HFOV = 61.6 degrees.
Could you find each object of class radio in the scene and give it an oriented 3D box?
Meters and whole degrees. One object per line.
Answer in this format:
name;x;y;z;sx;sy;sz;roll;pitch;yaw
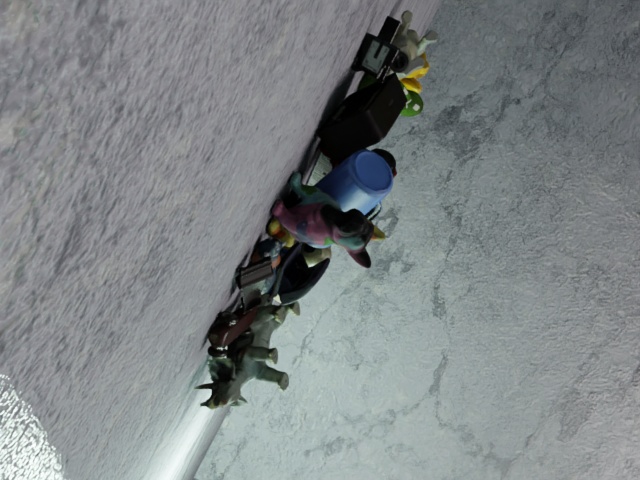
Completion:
radio;0.090;-0.256;1.110;0.131;0.073;0.230;-18;-156;33

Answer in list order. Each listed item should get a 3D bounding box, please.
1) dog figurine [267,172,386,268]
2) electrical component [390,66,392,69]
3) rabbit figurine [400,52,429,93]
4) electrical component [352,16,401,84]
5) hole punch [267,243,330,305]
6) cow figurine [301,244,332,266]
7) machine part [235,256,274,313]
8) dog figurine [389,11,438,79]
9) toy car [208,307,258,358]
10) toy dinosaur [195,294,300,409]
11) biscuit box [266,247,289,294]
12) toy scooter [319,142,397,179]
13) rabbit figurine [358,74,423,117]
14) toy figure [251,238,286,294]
dog figurine;0.013;-0.020;1.050;0.108;0.219;0.191;-57;175;-28
electrical component;0.125;-0.387;1.157;0.021;0.063;0.094;-62;176;12
rabbit figurine;0.228;-0.489;1.518;0.173;0.162;0.122;-20;-129;67
electrical component;0.118;-0.376;1.056;0.048;0.075;0.119;-56;170;-67
hole punch;-0.045;0.081;1.180;0.115;0.092;0.142;-66;175;36
cow figurine;-0.003;-0.004;1.335;0.127;0.085;0.195;-41;-159;26
machine part;-0.128;0.085;1.030;0.084;0.039;0.138;-29;154;-32
dog figurine;0.188;-0.454;1.330;0.172;0.121;0.190;-45;-172;-2
toy car;-0.177;0.171;1.108;0.202;0.053;0.089;-40;147;-74
toy dinosaur;-0.160;0.228;1.260;0.131;0.192;0.405;64;29;-44
biscuit box;-0.091;0.027;1.254;0.202;0.059;0.062;-62;178;-20
toy scooter;0.077;-0.156;1.206;0.075;0.184;0.135;-57;168;-46
rabbit figurine;0.190;-0.378;1.375;0.121;0.170;0.159;-63;178;17
toy figure;-0.112;0.048;1.082;0.064;0.058;0.154;-68;178;-47
